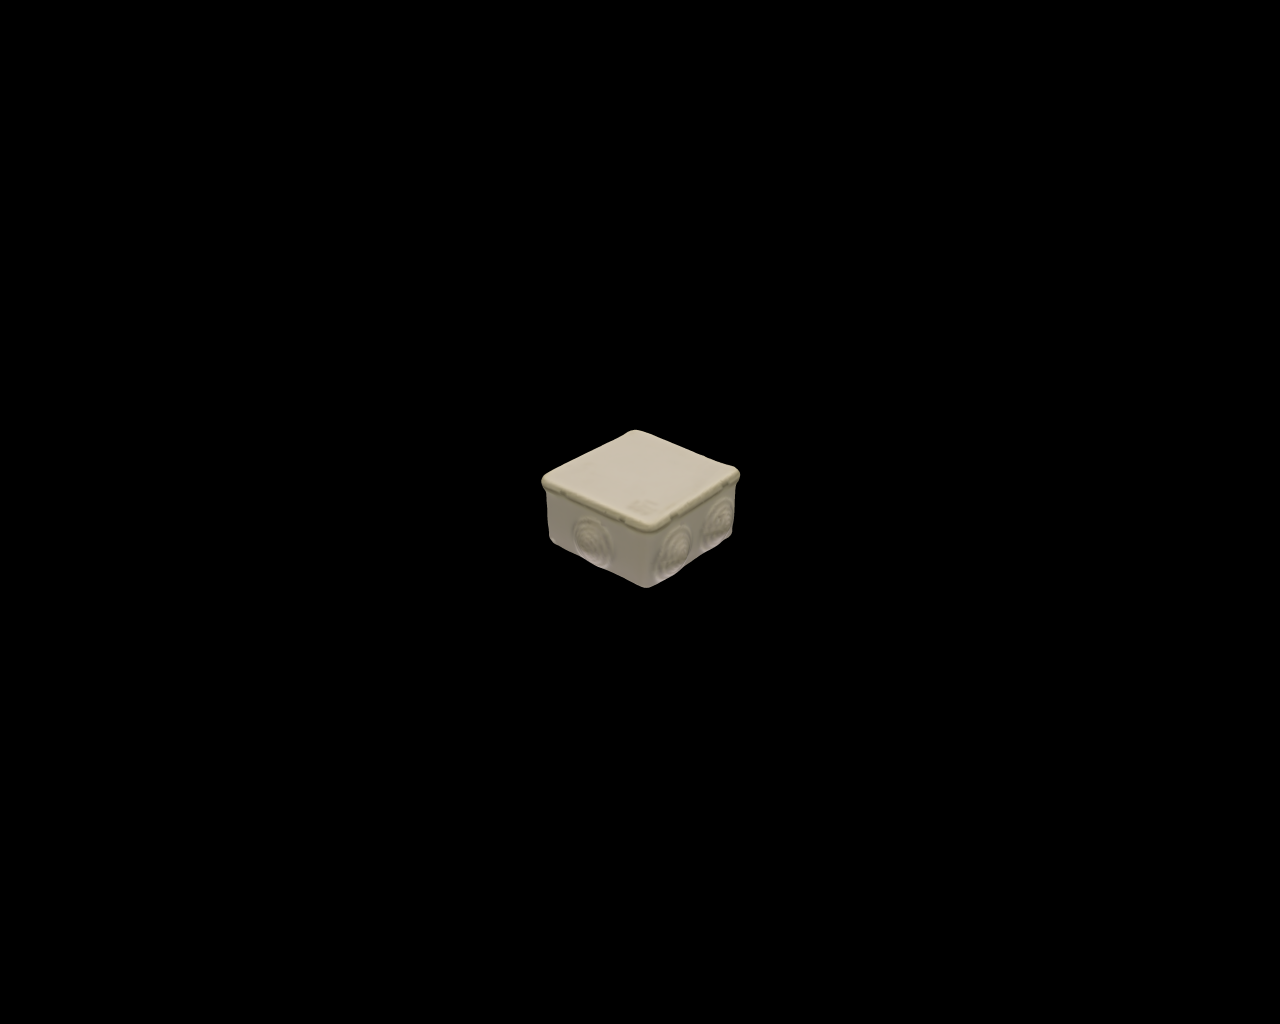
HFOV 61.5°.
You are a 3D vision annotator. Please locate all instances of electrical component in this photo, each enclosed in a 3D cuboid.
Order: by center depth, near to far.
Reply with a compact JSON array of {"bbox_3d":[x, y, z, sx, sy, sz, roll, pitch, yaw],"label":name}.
[{"bbox_3d":[0.001,-0.003,0.650,0.100,0.048,0.100,24,39,34],"label":"electrical component"}]
